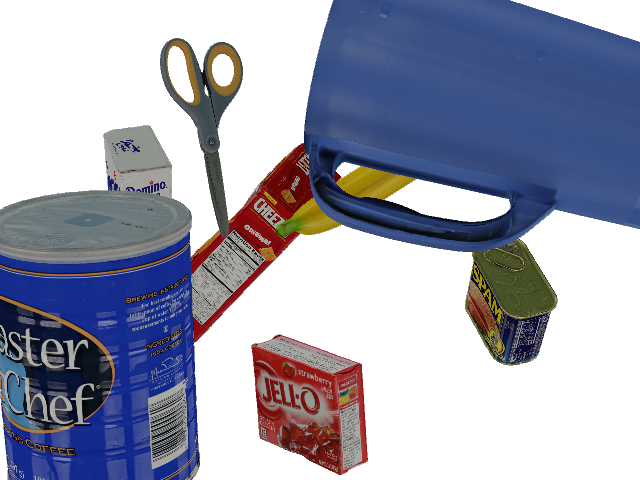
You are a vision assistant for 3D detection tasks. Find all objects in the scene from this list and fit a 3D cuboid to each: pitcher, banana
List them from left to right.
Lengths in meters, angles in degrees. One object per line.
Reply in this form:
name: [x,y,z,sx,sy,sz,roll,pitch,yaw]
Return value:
banana: [0.052,-0.053,0.946,0.198,0.037,0.069,-33,7,9]
pitcher: [0.114,-0.077,0.670,0.243,0.149,0.145,17,29,7]

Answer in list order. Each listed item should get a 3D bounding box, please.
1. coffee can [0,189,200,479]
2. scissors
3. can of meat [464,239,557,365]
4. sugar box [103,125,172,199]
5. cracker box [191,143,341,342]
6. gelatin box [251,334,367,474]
coffee can: [-0.115,0.054,0.551,0.103,0.140,0.103,0,18,0]
scissors: [-0.099,-0.113,1.079,0.096,0.202,0.016,-28,13,-28]
can of meat: [0.185,0.061,1.057,0.057,0.102,0.084,-13,-41,-13]
sugar box: [-0.142,0.007,0.849,0.048,0.176,0.093,-10,28,-15]
cracker box: [-0.085,0.000,1.231,0.214,0.072,0.164,-46,5,26]
gelatin box: [-0.009,0.112,0.736,0.030,0.073,0.089,-18,21,-40]
